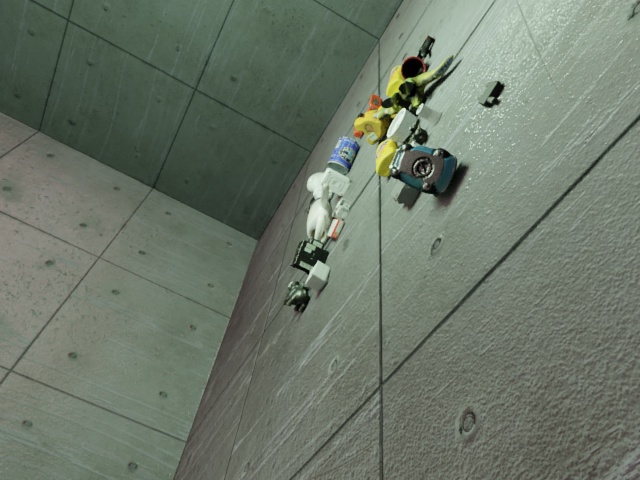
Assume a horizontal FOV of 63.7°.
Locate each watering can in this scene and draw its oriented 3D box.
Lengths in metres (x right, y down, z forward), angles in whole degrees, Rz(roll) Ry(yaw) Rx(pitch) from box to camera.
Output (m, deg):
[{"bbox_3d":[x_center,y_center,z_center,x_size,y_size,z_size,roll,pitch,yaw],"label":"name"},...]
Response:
[{"bbox_3d":[0.006,-0.104,2.071,0.229,0.104,0.340,-86,6,-61],"label":"watering can"}]

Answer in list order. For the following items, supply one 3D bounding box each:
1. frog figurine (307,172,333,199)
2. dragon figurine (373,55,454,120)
[{"bbox_3d":[0.004,-0.243,2.421,0.163,0.137,0.120,-77,2,-56],"label":"frog figurine"},{"bbox_3d":[0.326,-0.529,1.785,0.404,0.121,0.248,-37,18,40],"label":"dragon figurine"}]
